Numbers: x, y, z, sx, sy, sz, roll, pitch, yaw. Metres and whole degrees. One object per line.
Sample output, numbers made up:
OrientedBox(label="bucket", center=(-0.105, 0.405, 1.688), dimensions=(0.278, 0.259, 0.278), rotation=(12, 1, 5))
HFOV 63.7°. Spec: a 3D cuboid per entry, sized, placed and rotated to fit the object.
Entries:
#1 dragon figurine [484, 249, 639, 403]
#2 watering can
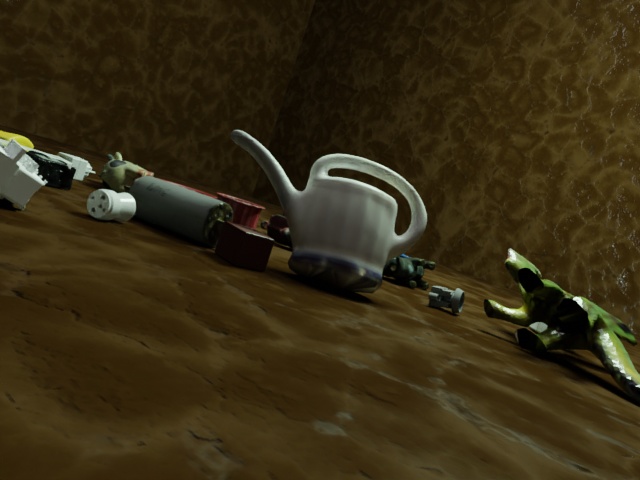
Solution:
OrientedBox(label="dragon figurine", center=(0.437, 0.134, 0.848), dimensions=(0.242, 0.120, 0.417), rotation=(4, 28, -33))
OrientedBox(label="watering can", center=(0.003, -0.042, 0.826), dimensions=(0.347, 0.227, 0.103), rotation=(16, -17, -7))
